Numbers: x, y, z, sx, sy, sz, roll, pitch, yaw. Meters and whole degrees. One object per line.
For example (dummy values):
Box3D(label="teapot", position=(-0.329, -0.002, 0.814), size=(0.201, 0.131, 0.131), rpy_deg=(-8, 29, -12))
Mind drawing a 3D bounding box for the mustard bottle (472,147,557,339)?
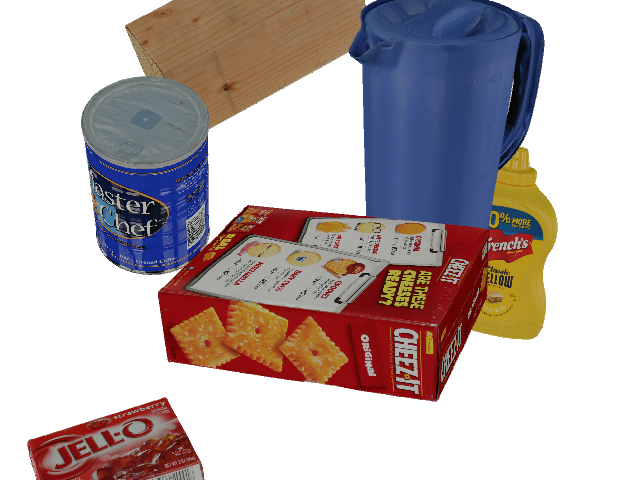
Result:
Box3D(label="mustard bottle", position=(0.188, 0.000, 1.080), size=(0.096, 0.192, 0.058), rpy_deg=(12, 19, 21))

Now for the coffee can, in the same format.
Box3D(label="coffee can", position=(-0.146, -0.054, 0.910), size=(0.102, 0.103, 0.140), rpy_deg=(0, -40, -5))

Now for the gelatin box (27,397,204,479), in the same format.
Box3D(label="gelatin box", position=(-0.120, 0.132, 0.624), size=(0.089, 0.030, 0.073), rpy_deg=(-15, 27, -18))

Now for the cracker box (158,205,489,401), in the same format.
Box3D(label="cracker box", position=(0.008, 0.043, 0.823), size=(0.214, 0.072, 0.164), rpy_deg=(6, 27, 20))

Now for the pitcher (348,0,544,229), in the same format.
Box3D(label="pitcher", position=(0.107, -0.087, 0.935), size=(0.149, 0.243, 0.144), rpy_deg=(8, 32, 13))

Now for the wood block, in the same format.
Box3D(label="wood block", position=(-0.065, -0.197, 1.013), size=(0.206, 0.090, 0.091), rpy_deg=(-30, -38, -11))
